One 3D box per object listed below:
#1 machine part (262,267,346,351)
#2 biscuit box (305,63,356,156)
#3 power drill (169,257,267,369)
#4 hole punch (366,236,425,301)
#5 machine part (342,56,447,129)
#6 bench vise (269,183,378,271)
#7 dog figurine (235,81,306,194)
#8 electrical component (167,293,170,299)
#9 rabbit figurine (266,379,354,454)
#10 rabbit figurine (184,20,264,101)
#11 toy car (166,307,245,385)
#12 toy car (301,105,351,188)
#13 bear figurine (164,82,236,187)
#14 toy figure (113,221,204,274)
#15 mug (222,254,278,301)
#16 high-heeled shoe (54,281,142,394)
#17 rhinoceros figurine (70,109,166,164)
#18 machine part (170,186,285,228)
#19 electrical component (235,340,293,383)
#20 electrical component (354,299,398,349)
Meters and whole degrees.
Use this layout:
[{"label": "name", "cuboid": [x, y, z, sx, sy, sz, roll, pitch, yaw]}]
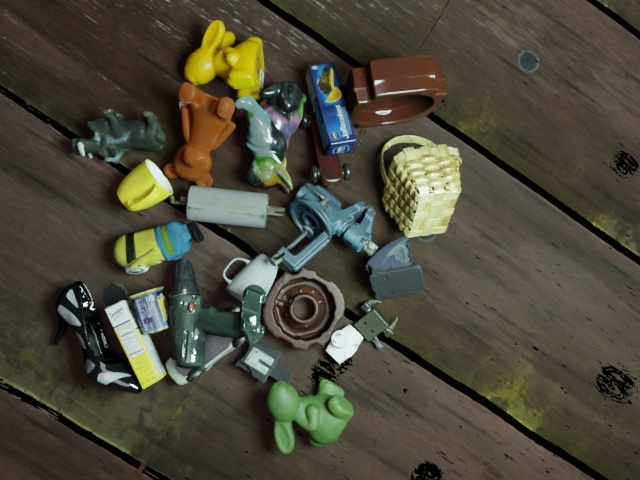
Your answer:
[{"label": "machine part", "cuboid": [-0.036, 0.149, 1.167, 0.179, 0.056, 0.179, 1, 85, -7]}, {"label": "biscuit box", "cuboid": [0.022, -0.284, 1.168, 0.063, 0.059, 0.202, -11, 74, -12]}, {"label": "power drill", "cuboid": [-0.213, 0.134, 1.067, 0.207, 0.086, 0.232, -6, 70, 18]}, {"label": "hole punch", "cuboid": [0.159, 0.062, 1.170, 0.116, 0.142, 0.092, -13, 57, 7]}, {"label": "machine part", "cuboid": [0.154, -0.318, 1.161, 0.201, 0.201, 0.087, -10, 84, -8]}, {"label": "bench vise", "cuboid": [0.000, -0.008, 1.143, 0.224, 0.129, 0.240, 46, 63, 6]}, {"label": "dog figurine", "cuboid": [-0.091, -0.212, 1.169, 0.191, 0.108, 0.219, -25, 93, -12]}, {"label": "electrical component", "cuboid": [-0.280, 0.140, 1.150, 0.063, 0.021, 0.094, -36, 91, -9]}, {"label": "rabbit figurine", "cuboid": [-0.044, 0.353, 1.120, 0.170, 0.121, 0.159, 28, 104, -19]}, {"label": "rabbit figurine", "cuboid": [-0.213, -0.385, 1.164, 0.173, 0.122, 0.162, -1, 91, 11]}, {"label": "toy car", "cuboid": [-0.231, 0.223, 1.134, 0.202, 0.056, 0.073, -37, 84, -10]}, {"label": "toy car", "cuboid": [0.010, -0.210, 1.200, 0.089, 0.053, 0.202, -9, 72, -9]}, {"label": "bear figurine", "cuboid": [-0.256, -0.209, 1.121, 0.120, 0.132, 0.195, 23, 91, -4]}, {"label": "toy figure", "cuboid": [-0.340, 0.009, 1.126, 0.180, 0.082, 0.089, -25, 70, -2]}, {"label": "mug", "cuboid": [-0.148, 0.077, 1.149, 0.109, 0.081, 0.107, 38, 72, -6]}, {"label": "high-heeled shoe", "cuboid": [-0.435, 0.194, 1.084, 0.249, 0.086, 0.145, 28, 93, 9]}, {"label": "rhinoceros figurine", "cuboid": [-0.427, -0.218, 1.142, 0.190, 0.073, 0.112, -7, 96, -10]}, {"label": "machine part", "cuboid": [-0.198, -0.070, 1.153, 0.243, 0.079, 0.079, 5, 84, -7]}, {"label": "electrical component", "cuboid": [-0.115, 0.263, 1.149, 0.119, 0.048, 0.075, 29, 82, -5]}, {"label": "electrical component", "cuboid": [0.123, 0.181, 1.194, 0.102, 0.045, 0.078, 42, 109, 0]}]
